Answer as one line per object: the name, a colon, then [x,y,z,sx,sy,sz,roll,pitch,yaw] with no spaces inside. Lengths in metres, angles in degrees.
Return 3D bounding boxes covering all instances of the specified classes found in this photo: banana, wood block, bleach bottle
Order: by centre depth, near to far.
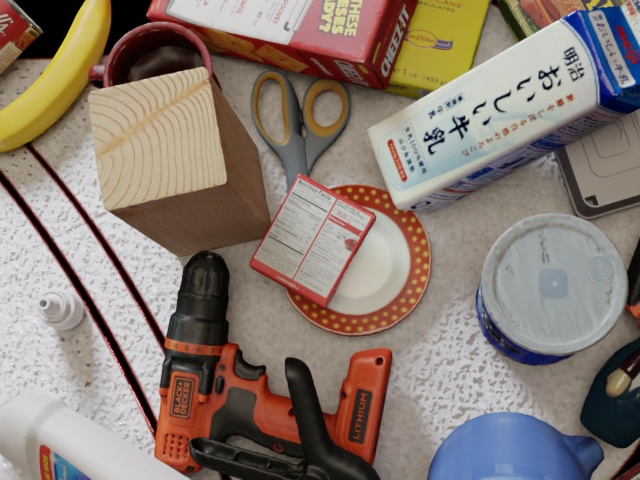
wood block: [-0.103,-0.053,0.840,0.091,0.206,0.090,-12,79,5]
bleach bottle: [-0.177,0.203,0.870,0.251,0.068,0.103,29,129,17]
banana: [-0.249,-0.140,0.958,0.198,0.037,0.070,-43,80,-2]

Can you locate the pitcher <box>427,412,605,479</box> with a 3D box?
pitcher: [0.124,0.206,0.751,0.145,0.242,0.149,15,90,11]

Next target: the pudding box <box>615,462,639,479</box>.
pudding box: [0.294,0.208,0.820,0.090,0.039,0.113,-43,75,23]

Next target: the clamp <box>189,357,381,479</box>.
clamp: [-0.003,0.171,0.816,0.171,0.039,0.120,37,115,-6]

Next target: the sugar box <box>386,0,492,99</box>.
sugar box: [0.102,-0.210,0.926,0.093,0.048,0.176,15,83,9]

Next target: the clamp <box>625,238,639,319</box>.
clamp: [0.335,-0.005,0.857,0.164,0.036,0.210,41,97,-11]

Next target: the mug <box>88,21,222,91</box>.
mug: [-0.142,-0.131,0.921,0.117,0.081,0.093,6,81,7]

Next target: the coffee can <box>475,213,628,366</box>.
coffee can: [0.174,0.043,0.825,0.103,0.140,0.103,-1,80,6]

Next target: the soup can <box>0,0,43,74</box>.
soup can: [-0.309,-0.177,0.956,0.102,0.068,0.068,-44,78,-1]

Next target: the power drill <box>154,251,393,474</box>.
power drill: [-0.038,0.111,0.872,0.188,0.057,0.184,9,93,10]

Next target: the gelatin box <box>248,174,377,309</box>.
gelatin box: [-0.006,0.001,0.879,0.073,0.030,0.089,29,88,5]

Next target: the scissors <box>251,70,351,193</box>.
scissors: [-0.002,-0.056,0.926,0.096,0.016,0.202,-18,84,-2]

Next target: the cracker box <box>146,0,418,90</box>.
cracker box: [-0.020,-0.231,0.908,0.214,0.072,0.164,17,83,24]

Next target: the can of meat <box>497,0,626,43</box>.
can of meat: [0.209,-0.189,0.905,0.084,0.057,0.102,-29,78,3]
